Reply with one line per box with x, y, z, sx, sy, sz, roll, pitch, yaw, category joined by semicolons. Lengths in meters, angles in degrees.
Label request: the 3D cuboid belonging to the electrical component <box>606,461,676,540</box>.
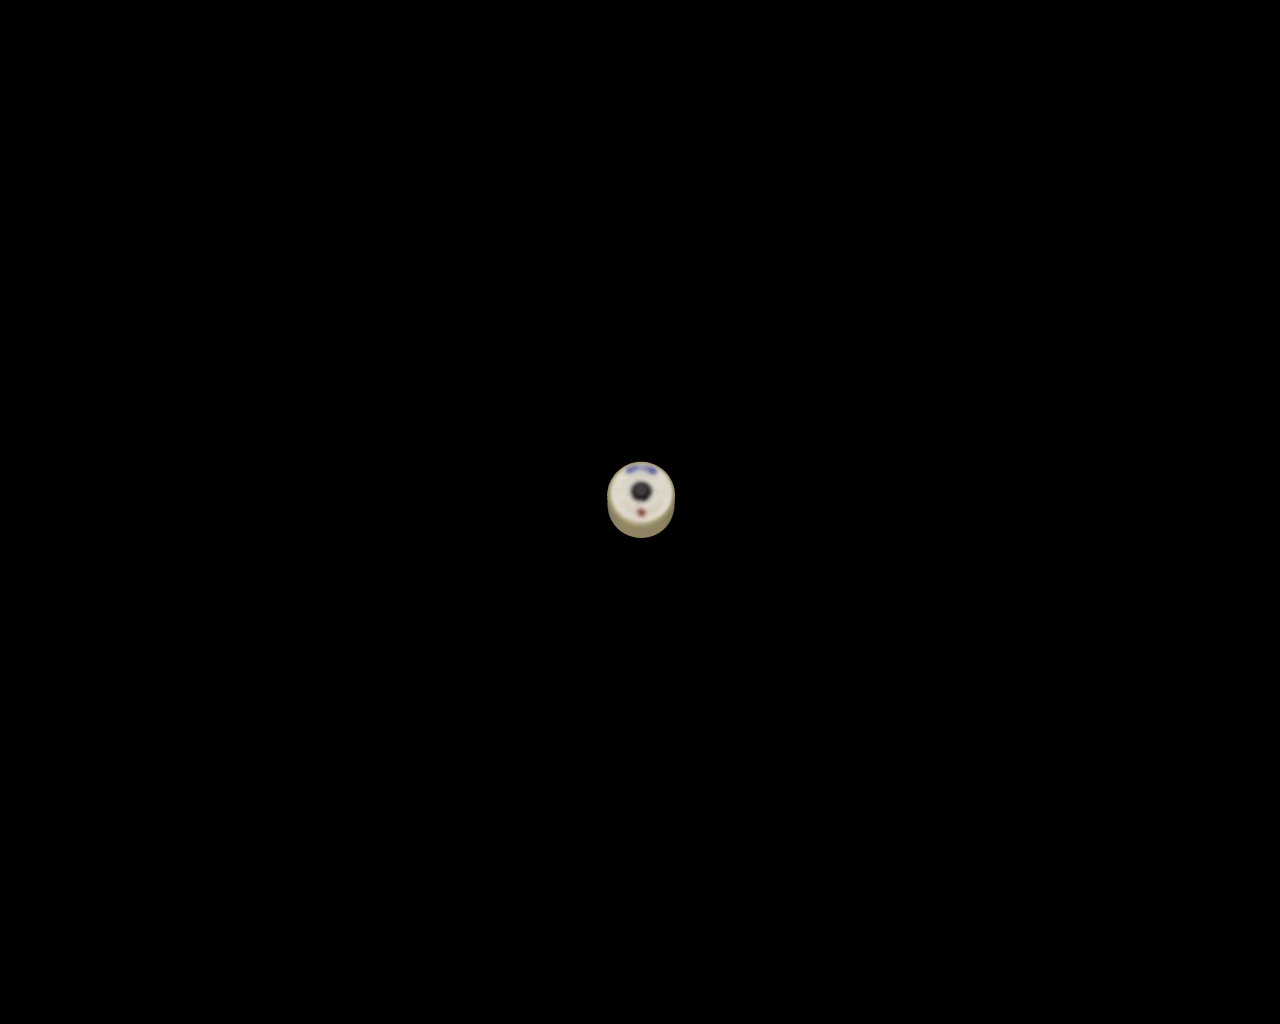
0.001;-0.003;0.650;0.040;0.040;0.078;0;-15;0;electrical component
